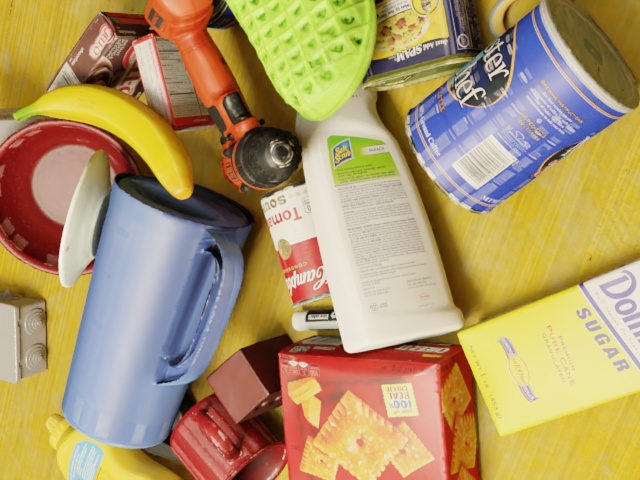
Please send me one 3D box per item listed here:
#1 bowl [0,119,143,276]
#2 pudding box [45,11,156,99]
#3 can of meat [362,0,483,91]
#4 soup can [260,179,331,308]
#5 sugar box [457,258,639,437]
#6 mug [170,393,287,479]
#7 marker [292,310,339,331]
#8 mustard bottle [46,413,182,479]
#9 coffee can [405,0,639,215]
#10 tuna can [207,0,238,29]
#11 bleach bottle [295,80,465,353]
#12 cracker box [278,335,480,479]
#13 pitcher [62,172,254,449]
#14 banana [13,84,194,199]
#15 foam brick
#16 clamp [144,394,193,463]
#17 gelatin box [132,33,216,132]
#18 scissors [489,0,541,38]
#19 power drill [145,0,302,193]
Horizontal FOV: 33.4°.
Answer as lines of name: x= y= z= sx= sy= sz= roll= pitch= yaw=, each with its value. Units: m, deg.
bowl: x=-0.251 y=-0.047 z=1.073 sx=0.162 sy=0.055 sz=0.162 roll=0 pitch=107 yaw=-2
pudding box: x=-0.198 y=-0.167 z=1.022 sx=0.114 sy=0.089 sz=0.039 roll=-43 pitch=71 yaw=32
can of meat: x=0.077 y=-0.172 z=0.858 sx=0.102 sy=0.057 sz=0.084 roll=-10 pitch=90 yaw=34
soup can: x=-0.006 y=0.001 z=0.935 sx=0.069 sy=0.068 sz=0.102 roll=-20 pitch=86 yaw=34
sugar box: x=0.203 y=0.081 z=0.823 sx=0.177 sy=0.048 sz=0.093 roll=-28 pitch=82 yaw=35
mug: x=-0.090 y=0.193 z=1.000 sx=0.093 sy=0.117 sz=0.082 roll=-42 pitch=64 yaw=-8
marker: x=0.029 y=0.071 z=0.952 sx=0.121 sy=0.020 sz=0.020 roll=-4 pitch=96 yaw=34
mustard bottle: x=-0.221 y=0.244 z=1.125 sx=0.192 sy=0.058 sz=0.096 roll=33 pitch=124 yaw=25
coffee can: x=0.148 y=-0.099 z=0.794 sx=0.141 sy=0.102 sz=0.103 roll=-38 pitch=77 yaw=32
tuna can: x=-0.102 y=-0.237 z=0.979 sx=0.086 sy=0.033 sz=0.086 roll=6 pitch=101 yaw=33
bleach bottle: x=0.042 y=-0.038 z=0.891 sx=0.068 sy=0.102 sz=0.251 roll=144 pitch=116 yaw=-68
cracker box: x=0.052 y=0.196 z=0.926 sx=0.164 sy=0.071 sz=0.214 roll=1 pitch=99 yaw=34
pitcher: x=-0.153 y=0.071 z=0.986 sx=0.145 sy=0.149 sz=0.243 roll=19 pitch=104 yaw=2
banana: x=-0.179 y=-0.097 z=0.951 sx=0.198 sy=0.037 sz=0.069 roll=24 pitch=77 yaw=23
foam brick: x=-0.053 y=0.127 z=0.982 sx=0.053 sy=0.078 sz=0.051 roll=-43 pitch=73 yaw=31
clamp: x=-0.177 y=0.153 z=1.094 sx=0.172 sy=0.039 sz=0.120 roll=35 pitch=120 yaw=19
gelatin box: x=-0.131 y=-0.146 z=0.990 sx=0.030 sy=0.073 sz=0.089 roll=-15 pitch=90 yaw=36
scissors: x=0.204 y=-0.191 z=0.794 sx=0.202 sy=0.016 sz=0.096 roll=11 pitch=105 yaw=32
power drill: x=-0.080 y=-0.128 z=0.897 sx=0.187 sy=0.057 sz=0.185 roll=66 pitch=167 yaw=-6
